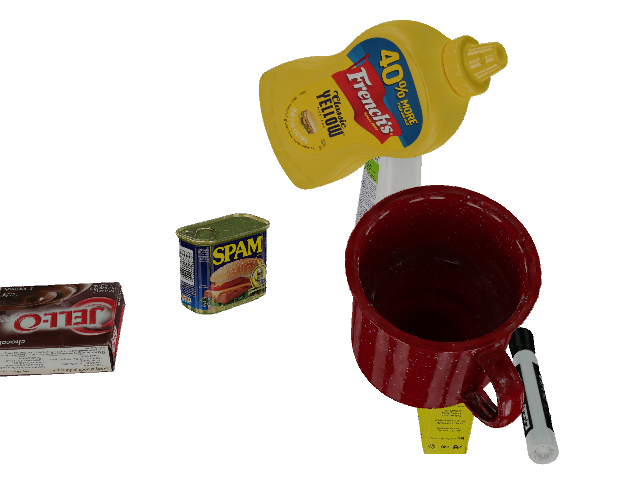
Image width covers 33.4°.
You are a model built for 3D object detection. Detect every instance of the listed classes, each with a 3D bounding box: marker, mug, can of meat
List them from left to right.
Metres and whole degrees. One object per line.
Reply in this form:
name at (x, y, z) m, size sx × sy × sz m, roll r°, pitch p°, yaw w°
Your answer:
can of meat at (-0.104, 0.025, 1.144) m, size 0.101 × 0.084 × 0.058 m, roll -17°, pitch 26°, yaw -42°
mug at (0.063, 0.042, 0.531) m, size 0.093 × 0.117 × 0.081 m, roll -26°, pitch -29°, yaw -17°
marker at (0.141, 0.100, 0.716) m, size 0.020 × 0.020 × 0.121 m, roll 0°, pitch 34°, yaw 2°

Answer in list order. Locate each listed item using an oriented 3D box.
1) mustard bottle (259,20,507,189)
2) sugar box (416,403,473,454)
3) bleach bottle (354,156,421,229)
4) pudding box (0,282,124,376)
mustard bottle at (0.047, -0.103, 0.760) m, size 0.192 × 0.096 × 0.058 m, roll -15°, pitch 5°, yaw 38°
sugar box at (0.114, 0.093, 0.935) m, size 0.048 × 0.176 × 0.093 m, roll 0°, pitch 33°, yaw -3°
bleach bottle at (0.082, -0.065, 1.224) m, size 0.068 × 0.251 × 0.103 m, roll -2°, pitch 23°, yaw -17°
pudding box at (-0.236, 0.079, 0.954) m, size 0.113 × 0.039 × 0.090 m, roll -4°, pitch 33°, yaw -1°
